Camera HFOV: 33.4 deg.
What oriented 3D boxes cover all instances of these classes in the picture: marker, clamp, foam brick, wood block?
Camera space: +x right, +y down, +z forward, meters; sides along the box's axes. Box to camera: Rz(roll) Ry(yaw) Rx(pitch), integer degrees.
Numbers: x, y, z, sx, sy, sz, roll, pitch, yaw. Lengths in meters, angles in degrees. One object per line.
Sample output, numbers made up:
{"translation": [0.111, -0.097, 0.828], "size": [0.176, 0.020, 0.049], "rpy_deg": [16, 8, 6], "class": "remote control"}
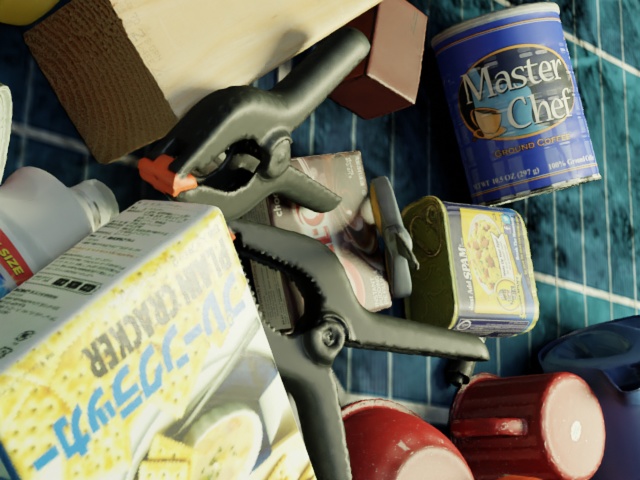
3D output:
{"translation": [0.125, 0.063, 0.830], "size": [0.020, 0.020, 0.121], "rpy_deg": [45, 53, -25], "class": "marker"}
{"translation": [-0.032, -0.047, 0.618], "size": [0.171, 0.039, 0.120], "rpy_deg": [-30, 130, -39], "class": "clamp"}
{"translation": [0.039, -0.136, 0.781], "size": [0.052, 0.051, 0.078], "rpy_deg": [27, 63, -36], "class": "foam brick"}
{"translation": [-0.064, -0.139, 0.660], "size": [0.205, 0.091, 0.090], "rpy_deg": [-40, 106, -41], "class": "wood block"}
{"translation": [-0.003, 0.072, 0.652], "size": [0.210, 0.036, 0.164], "rpy_deg": [41, 65, -16], "class": "clamp"}

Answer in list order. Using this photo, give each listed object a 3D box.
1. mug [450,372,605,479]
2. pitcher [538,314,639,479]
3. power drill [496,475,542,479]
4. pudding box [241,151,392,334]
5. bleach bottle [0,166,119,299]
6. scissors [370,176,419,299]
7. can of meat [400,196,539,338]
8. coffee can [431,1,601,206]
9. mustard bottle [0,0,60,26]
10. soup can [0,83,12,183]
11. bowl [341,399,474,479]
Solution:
{"translation": [0.148, 0.140, 0.789], "size": [0.117, 0.082, 0.093], "rpy_deg": [14, 70, -39], "class": "mug"}
{"translation": [0.274, 0.184, 0.873], "size": [0.149, 0.145, 0.243], "rpy_deg": [-20, 97, -31], "class": "pitcher"}
{"translation": [0.151, 0.262, 0.742], "size": [0.187, 0.057, 0.184], "rpy_deg": [58, 44, -48], "class": "power drill"}
{"translation": [-0.005, 0.001, 0.714], "size": [0.089, 0.039, 0.113], "rpy_deg": [-10, 86, -42], "class": "pudding box"}
{"translation": [-0.203, 0.016, 0.516], "size": [0.250, 0.068, 0.102], "rpy_deg": [-30, 94, -46], "class": "bleach bottle"}
{"translation": [0.053, 0.017, 0.698], "size": [0.202, 0.016, 0.096], "rpy_deg": [-101, 179, -68], "class": "scissors"}
{"translation": [0.109, 0.023, 0.788], "size": [0.083, 0.058, 0.102], "rpy_deg": [4, 72, -31], "class": "can of meat"}
{"translation": [0.153, -0.103, 0.840], "size": [0.102, 0.103, 0.140], "rpy_deg": [-13, 88, -43], "class": "coffee can"}
{"translation": [-0.124, -0.186, 0.547], "size": [0.058, 0.192, 0.096], "rpy_deg": [6, 75, -42], "class": "mustard bottle"}
{"translation": [-0.197, -0.048, 0.480], "size": [0.102, 0.069, 0.068], "rpy_deg": [11, 69, -7], "class": "soup can"}
{"translation": [0.059, 0.185, 0.715], "size": [0.161, 0.055, 0.162], "rpy_deg": [12, 71, -39], "class": "bowl"}
